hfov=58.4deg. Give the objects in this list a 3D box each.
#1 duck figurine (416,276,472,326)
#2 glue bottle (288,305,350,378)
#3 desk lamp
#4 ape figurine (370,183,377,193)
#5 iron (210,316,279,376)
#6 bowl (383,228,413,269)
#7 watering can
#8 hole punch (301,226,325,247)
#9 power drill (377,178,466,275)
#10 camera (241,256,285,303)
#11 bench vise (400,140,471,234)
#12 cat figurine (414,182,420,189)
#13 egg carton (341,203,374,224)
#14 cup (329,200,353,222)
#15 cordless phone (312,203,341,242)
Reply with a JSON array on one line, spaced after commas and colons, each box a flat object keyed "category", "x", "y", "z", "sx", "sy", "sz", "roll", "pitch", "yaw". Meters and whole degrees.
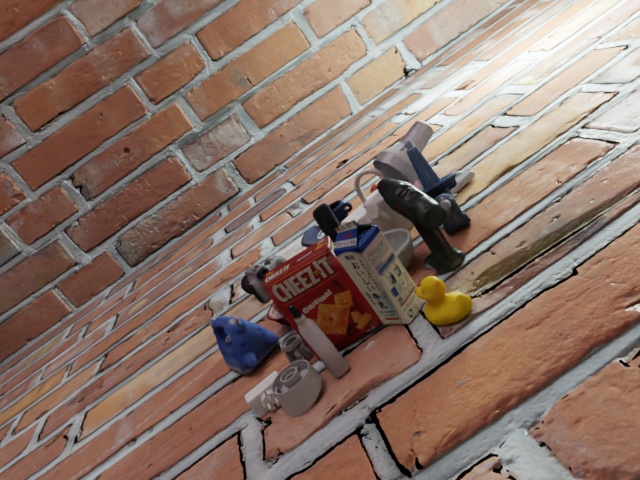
[{"category": "duck figurine", "x": 0.224, "y": 0.105, "z": 1.065, "sx": 0.104, "sy": 0.086, "sz": 0.078, "roll": -10, "pitch": 31, "yaw": 52}, {"category": "glue bottle", "x": -0.010, "y": 0.192, "z": 1.123, "sx": 0.037, "sy": 0.173, "sz": 0.078, "roll": -40, "pitch": 19, "yaw": -12}, {"category": "desk lamp", "x": 0.270, "y": -0.195, "z": 1.527, "sx": 0.203, "sy": 0.214, "sz": 0.117, "roll": -40, "pitch": 19, "yaw": -14}, {"category": "ape figurine", "x": 0.181, "y": -0.127, "z": 1.711, "sx": 0.076, "sy": 0.092, "sz": 0.077, "roll": -42, "pitch": 19, "yaw": -18}, {"category": "iron", "x": -0.215, "y": 0.239, "z": 1.420, "sx": 0.119, "sy": 0.142, "sz": 0.257, "roll": -46, "pitch": 21, "yaw": -28}, {"category": "bowl", "x": 0.155, "y": 0.051, "z": 1.342, "sx": 0.167, "sy": 0.075, "sz": 0.167, "roll": -31, "pitch": 19, "yaw": 12}, {"category": "watering can", "x": 0.164, "y": -0.102, "z": 1.514, "sx": 0.101, "sy": 0.194, "sz": 0.172, "roll": -33, "pitch": 18, "yaw": 8}, {"category": "hole punch", "x": 0.012, "y": 0.000, "z": 1.698, "sx": 0.101, "sy": 0.091, "sz": 0.109, "roll": -22, "pitch": 22, "yaw": 34}, {"category": "power drill", "x": 0.216, "y": -0.034, "z": 1.229, "sx": 0.075, "sy": 0.209, "sz": 0.229, "roll": -37, "pitch": 18, "yaw": -6}, {"category": "camera", "x": -0.178, "y": 0.111, "z": 1.741, "sx": 0.136, "sy": 0.101, "sz": 0.143, "roll": -10, "pitch": 31, "yaw": 53}, {"category": "bench vise", "x": 0.278, "y": -0.138, "z": 1.360, "sx": 0.121, "sy": 0.220, "sz": 0.207, "roll": -37, "pitch": 18, "yaw": -4}, {"category": "cat figurine", "x": 0.238, "y": -0.168, "z": 1.671, "sx": 0.127, "sy": 0.118, "sz": 0.067, "roll": -23, "pitch": 22, "yaw": 33}, {"category": "egg carton", "x": 0.130, "y": -0.054, "z": 1.656, "sx": 0.150, "sy": 0.069, "sz": 0.107, "roll": -42, "pitch": 19, "yaw": -20}, {"category": "cup", "x": 0.067, "y": -0.066, "z": 1.758, "sx": 0.117, "sy": 0.095, "sz": 0.092, "roll": -21, "pitch": 23, "yaw": 37}, {"category": "cordless phone", "x": 0.014, "y": 0.005, "z": 1.527, "sx": 0.148, "sy": 0.185, "sz": 0.094, "roll": -41, "pitch": 19, "yaw": -16}]
